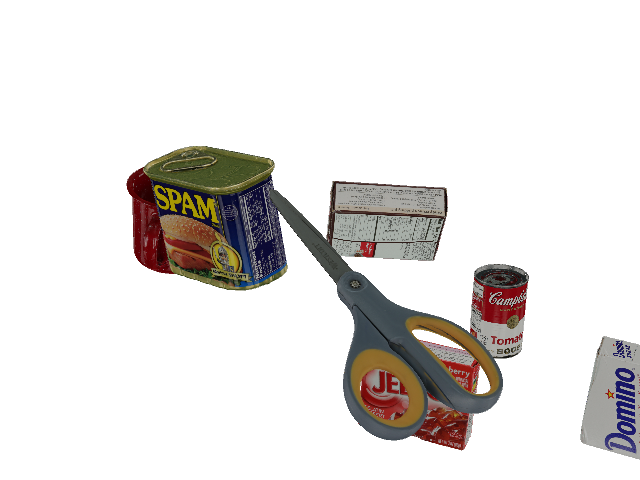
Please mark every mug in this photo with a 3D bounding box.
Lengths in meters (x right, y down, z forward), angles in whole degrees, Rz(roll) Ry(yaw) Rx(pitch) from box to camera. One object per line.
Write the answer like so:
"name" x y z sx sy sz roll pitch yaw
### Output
"mug" -0.146 -0.014 1.042 0.093 0.081 0.117 9 32 7

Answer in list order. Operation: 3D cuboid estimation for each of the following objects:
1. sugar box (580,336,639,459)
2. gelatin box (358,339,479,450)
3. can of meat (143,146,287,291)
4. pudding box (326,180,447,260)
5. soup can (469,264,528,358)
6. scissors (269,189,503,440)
"sugar box" 0.316 0.150 0.904 0.176 0.093 0.048 12 23 17
"gelatin box" 0.076 0.116 0.830 0.089 0.073 0.030 11 22 18
"can of meat" -0.075 -0.016 0.774 0.102 0.084 0.057 14 33 42
"pudding box" 0.064 -0.018 1.049 0.113 0.039 0.090 2 -30 -2
"soup can" 0.225 0.090 1.349 0.068 0.102 0.068 1 22 0
"scissors" 0.013 0.043 0.621 0.202 0.016 0.096 35 53 25
